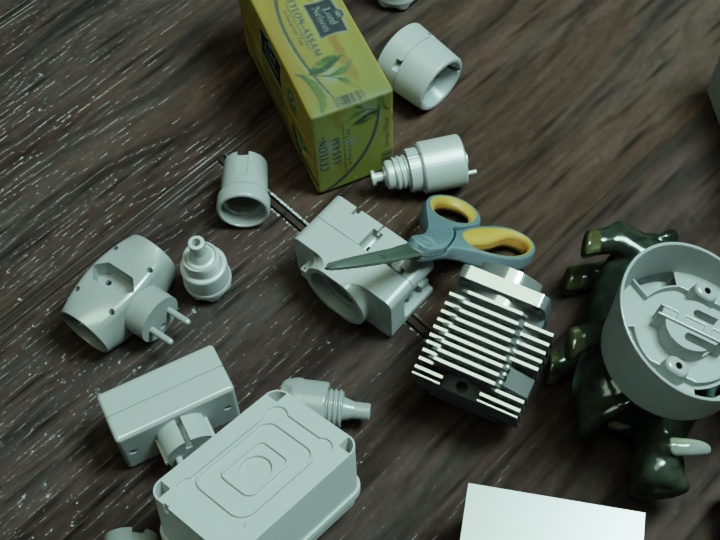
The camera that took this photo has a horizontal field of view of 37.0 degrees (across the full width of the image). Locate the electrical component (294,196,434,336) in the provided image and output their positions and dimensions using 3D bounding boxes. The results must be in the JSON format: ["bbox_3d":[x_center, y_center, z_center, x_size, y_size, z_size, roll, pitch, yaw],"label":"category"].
[{"bbox_3d":[0.000,0.000,0.768,0.089,0.050,0.055,35,67,21],"label":"electrical component"}]

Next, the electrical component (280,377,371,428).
[{"bbox_3d":[-0.024,0.092,0.725,0.061,0.035,0.035,6,60,4],"label":"electrical component"}]

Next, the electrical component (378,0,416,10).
[{"bbox_3d":[0.031,-0.254,0.907,0.043,0.062,0.043,-1,60,2],"label":"electrical component"}]

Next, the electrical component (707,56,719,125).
[{"bbox_3d":[0.317,-0.107,0.791,0.062,0.089,0.150,-8,60,-2],"label":"electrical component"}]

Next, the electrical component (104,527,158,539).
[{"bbox_3d":[-0.144,0.189,0.672,0.040,0.040,0.046,-6,54,0],"label":"electrical component"}]

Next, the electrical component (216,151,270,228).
[{"bbox_3d":[-0.088,-0.062,0.815,0.040,0.040,0.046,-2,54,1],"label":"electrical component"}]

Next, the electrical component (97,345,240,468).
[{"bbox_3d":[-0.119,0.106,0.716,0.083,0.047,0.075,-24,61,-14],"label":"electrical component"}]

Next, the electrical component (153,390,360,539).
[{"bbox_3d":[-0.062,0.139,0.667,0.078,0.057,0.113,30,52,31],"label":"electrical component"}]

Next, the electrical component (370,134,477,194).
[{"bbox_3d":[0.047,-0.077,0.816,0.078,0.040,0.040,-12,60,-4],"label":"electrical component"}]

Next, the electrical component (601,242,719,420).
[{"bbox_3d":[0.196,0.039,0.650,0.099,0.064,0.099,3,59,-5],"label":"electrical component"}]

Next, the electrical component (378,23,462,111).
[{"bbox_3d":[0.048,-0.160,0.857,0.047,0.055,0.055,41,70,19],"label":"electrical component"}]

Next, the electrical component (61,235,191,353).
[{"bbox_3d":[-0.157,0.025,0.765,0.079,0.043,0.077,31,66,19],"label":"electrical component"}]

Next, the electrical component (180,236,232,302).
[{"bbox_3d":[-0.112,-0.004,0.769,0.035,0.061,0.035,-1,60,2],"label":"electrical component"}]

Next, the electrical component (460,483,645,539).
[{"bbox_3d":[0.101,0.230,0.623,0.105,0.060,0.186,8,61,8],"label":"electrical component"}]
